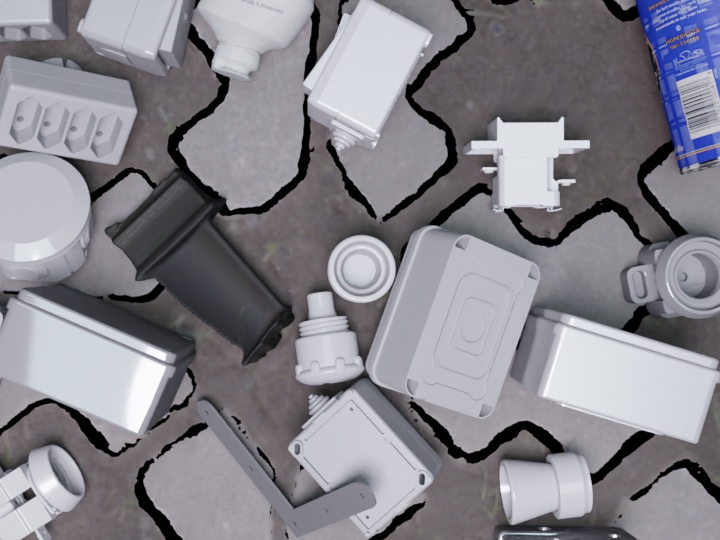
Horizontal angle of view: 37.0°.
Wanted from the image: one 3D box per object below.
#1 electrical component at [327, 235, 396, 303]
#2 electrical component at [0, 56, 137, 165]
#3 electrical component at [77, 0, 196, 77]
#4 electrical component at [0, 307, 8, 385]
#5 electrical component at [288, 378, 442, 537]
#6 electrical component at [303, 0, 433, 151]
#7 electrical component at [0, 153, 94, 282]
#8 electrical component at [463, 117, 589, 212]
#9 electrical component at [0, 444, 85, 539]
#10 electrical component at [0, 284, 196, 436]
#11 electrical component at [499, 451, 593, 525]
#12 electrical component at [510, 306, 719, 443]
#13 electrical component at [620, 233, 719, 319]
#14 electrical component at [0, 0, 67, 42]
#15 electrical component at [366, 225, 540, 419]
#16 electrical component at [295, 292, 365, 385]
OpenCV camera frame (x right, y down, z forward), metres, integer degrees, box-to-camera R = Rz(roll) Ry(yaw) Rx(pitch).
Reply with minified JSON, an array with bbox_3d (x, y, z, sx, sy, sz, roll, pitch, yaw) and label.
[{"bbox_3d":[0.000,0.000,0.733,0.045,0.055,0.045,0,88,-3],"label":"electrical component"},{"bbox_3d":[-0.202,-0.117,0.724,0.083,0.075,0.047,8,128,-29],"label":"electrical component"},{"bbox_3d":[-0.141,-0.187,0.728,0.061,0.062,0.096,20,88,-2],"label":"electrical component"},{"bbox_3d":[-0.269,0.064,0.718,0.050,0.056,0.089,17,88,-2],"label":"electrical component"},{"bbox_3d":[0.001,0.118,0.725,0.062,0.061,0.096,-44,85,11],"label":"electrical component"},{"bbox_3d":[-0.001,-0.128,0.733,0.061,0.062,0.096,28,87,-2],"label":"electrical component"},{"bbox_3d":[-0.217,-0.033,0.715,0.080,0.051,0.080,2,65,-4],"label":"electrical component"},{"bbox_3d":[0.115,-0.072,0.747,0.081,0.042,0.063,0,90,-2],"label":"electrical component"},{"bbox_3d":[-0.220,0.149,0.724,0.055,0.048,0.066,-32,90,5],"label":"electrical component"},{"bbox_3d":[-0.170,0.056,0.697,0.109,0.109,0.056,24,90,-2],"label":"electrical component"},{"bbox_3d":[0.127,0.149,0.740,0.055,0.045,0.045,-6,89,-3],"label":"electrical component"},{"bbox_3d":[0.165,0.067,0.712,0.109,0.109,0.056,17,90,-2],"label":"electrical component"},{"bbox_3d":[0.227,0.004,0.742,0.078,0.057,0.058,-10,89,-3],"label":"electrical component"},{"bbox_3d":[-0.247,-0.198,0.731,0.083,0.047,0.075,-2,88,-3],"label":"electrical component"},{"bbox_3d":[0.061,0.034,0.721,0.078,0.057,0.113,21,87,-29],"label":"electrical component"},{"bbox_3d":[-0.024,0.046,0.736,0.048,0.048,0.062,-8,83,-3],"label":"electrical component"}]
